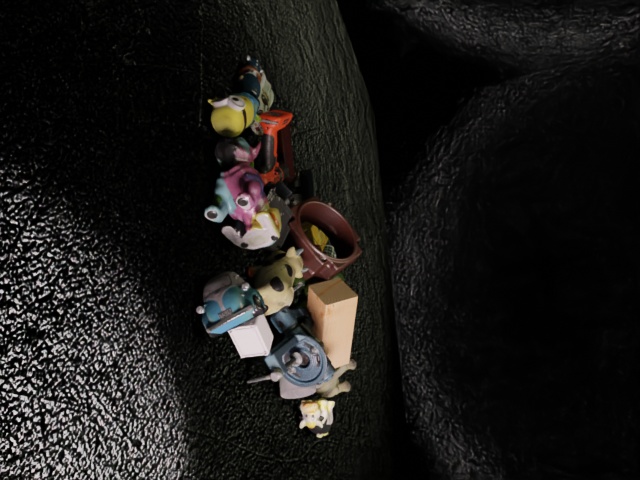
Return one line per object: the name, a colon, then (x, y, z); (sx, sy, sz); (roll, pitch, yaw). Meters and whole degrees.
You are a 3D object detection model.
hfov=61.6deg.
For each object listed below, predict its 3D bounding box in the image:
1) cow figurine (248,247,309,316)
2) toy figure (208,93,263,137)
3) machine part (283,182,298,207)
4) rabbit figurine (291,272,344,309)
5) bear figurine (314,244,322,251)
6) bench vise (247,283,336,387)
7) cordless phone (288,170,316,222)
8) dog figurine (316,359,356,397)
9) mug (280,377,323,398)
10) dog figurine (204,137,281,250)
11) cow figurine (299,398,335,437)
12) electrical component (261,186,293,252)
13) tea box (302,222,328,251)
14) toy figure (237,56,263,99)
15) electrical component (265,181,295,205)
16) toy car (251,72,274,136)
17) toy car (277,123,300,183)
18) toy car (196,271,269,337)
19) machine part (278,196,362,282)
cow figurine: (-0.091, 0.082, 1.183); (0.195, 0.127, 0.085); (-95, 173, -63)
toy figure: (-0.179, -0.277, 1.183); (0.180, 0.082, 0.089); (-62, 138, -71)
machine part: (-0.089, -0.110, 1.457); (0.138, 0.039, 0.084); (48, 30, -32)
rabbit figurine: (-0.011, 0.144, 1.411); (0.159, 0.121, 0.170); (36, 81, -42)
bear figurine: (-0.016, 0.096, 1.490); (0.195, 0.120, 0.132); (50, 37, -60)
bench vise: (-0.063, 0.233, 1.171); (0.223, 0.129, 0.240); (62, 22, 2)
cordless phone: (-0.039, -0.113, 1.612); (0.184, 0.089, 0.146); (56, 28, -67)
dog figurine: (-0.017, 0.372, 1.414); (0.190, 0.121, 0.172); (-14, 122, -47)
mug: (-0.046, 0.310, 1.271); (0.080, 0.109, 0.107); (121, -37, -54)
dog figurine: (-0.152, -0.110, 1.112); (0.191, 0.108, 0.219); (49, 28, -38)
cow figurine: (-0.013, 0.457, 1.380); (0.167, 0.068, 0.098); (43, 46, -66)
electrical component: (-0.118, -0.042, 1.219); (0.115, 0.058, 0.134); (-65, 146, -21)
tea box: (-0.028, -0.014, 1.610); (0.170, 0.068, 0.098); (-63, 142, -65)
toy figure: (-0.175, -0.395, 1.324); (0.064, 0.058, 0.154); (73, 10, -47)
electrical component: (-0.105, -0.104, 1.303); (0.048, 0.075, 0.119); (44, -9, 10)
toy car: (-0.153, -0.352, 1.375); (0.073, 0.056, 0.202); (63, 23, -49)
toy car: (-0.104, -0.256, 1.508); (0.089, 0.053, 0.202); (11, 67, -53)
toy car: (-0.159, 0.107, 0.977); (0.103, 0.109, 0.161); (64, 5, 4)
machine part: (-0.003, -0.004, 1.363); (0.201, 0.087, 0.201); (52, 38, 6)
